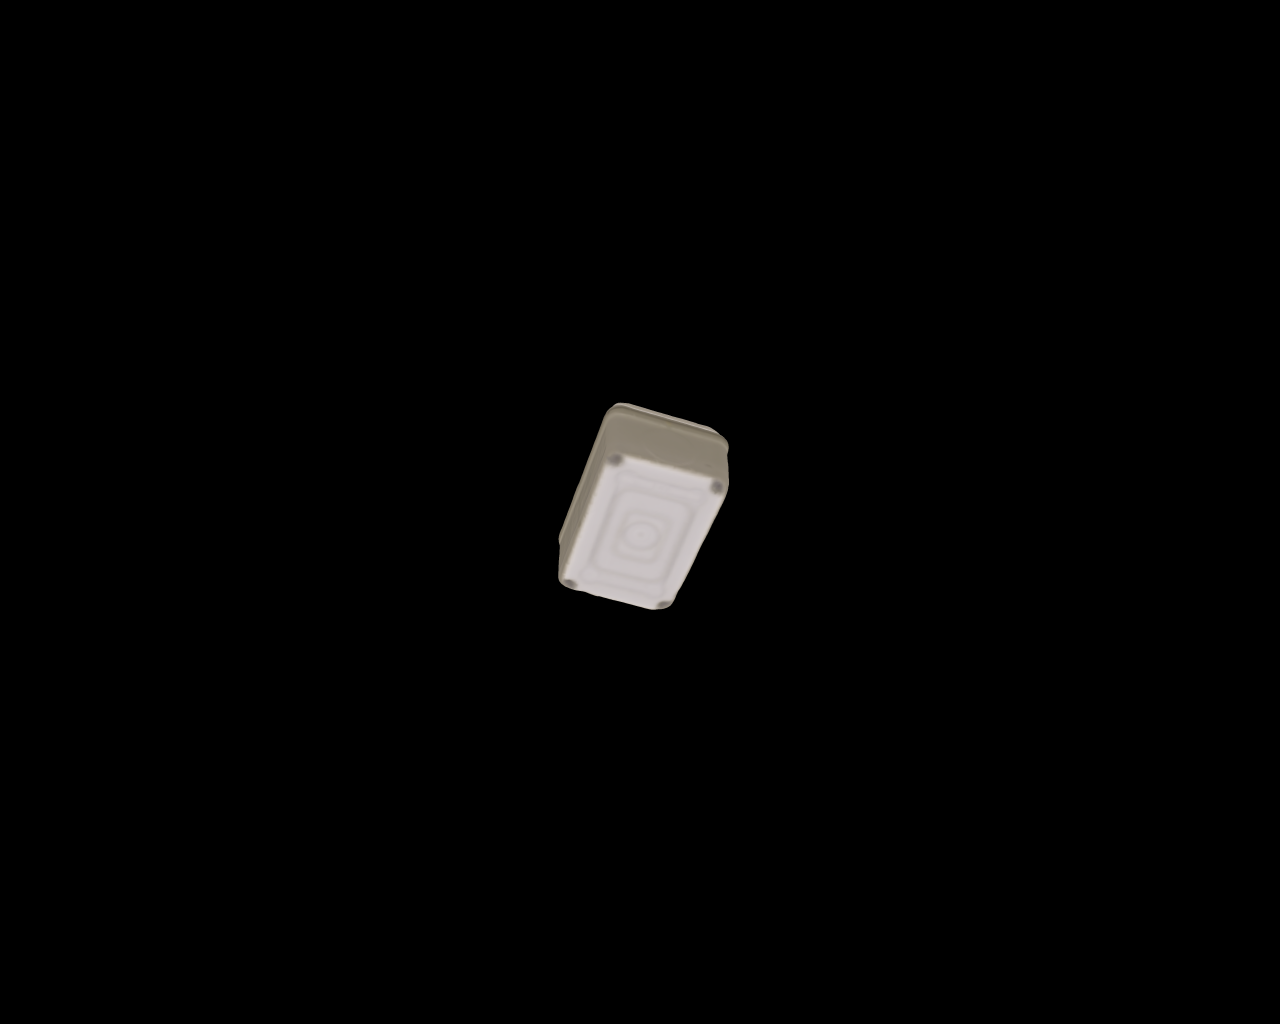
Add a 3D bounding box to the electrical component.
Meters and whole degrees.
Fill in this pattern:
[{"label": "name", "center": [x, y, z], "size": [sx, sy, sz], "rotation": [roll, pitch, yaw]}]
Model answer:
[{"label": "electrical component", "center": [0.001, -0.003, 0.650], "size": [0.078, 0.113, 0.057], "rotation": [15, 36, -11]}]
